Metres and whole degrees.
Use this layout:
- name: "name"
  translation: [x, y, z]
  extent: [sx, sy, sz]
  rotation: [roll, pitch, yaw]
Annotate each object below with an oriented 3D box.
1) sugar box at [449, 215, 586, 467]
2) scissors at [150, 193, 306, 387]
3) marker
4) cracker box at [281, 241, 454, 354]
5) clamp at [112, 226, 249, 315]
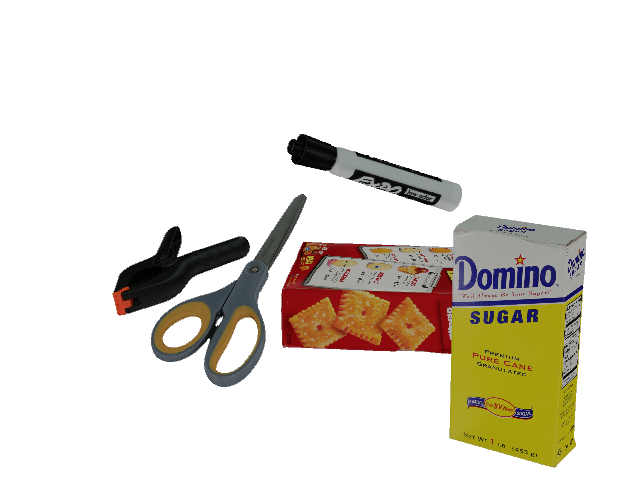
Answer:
- name: "sugar box"
  translation: [0.147, 0.075, 0.807]
  extent: [0.093, 0.176, 0.048]
  rotation: [9, 22, 33]
- name: "scissors"
  translation: [-0.071, 0.032, 0.838]
  extent: [0.096, 0.016, 0.201]
  rotation: [0, 44, 10]
- name: "marker"
  translation: [0.034, -0.042, 0.659]
  extent: [0.121, 0.020, 0.020]
  rotation: [16, -7, -27]
- name: "cracker box"
  translation: [0.076, 0.058, 1.092]
  extent: [0.214, 0.072, 0.164]
  rotation: [2, 16, 6]
- name: "clamp"
  translation: [-0.161, 0.032, 1.201]
  extent: [0.120, 0.039, 0.171]
  rotation: [-2, 29, 30]
